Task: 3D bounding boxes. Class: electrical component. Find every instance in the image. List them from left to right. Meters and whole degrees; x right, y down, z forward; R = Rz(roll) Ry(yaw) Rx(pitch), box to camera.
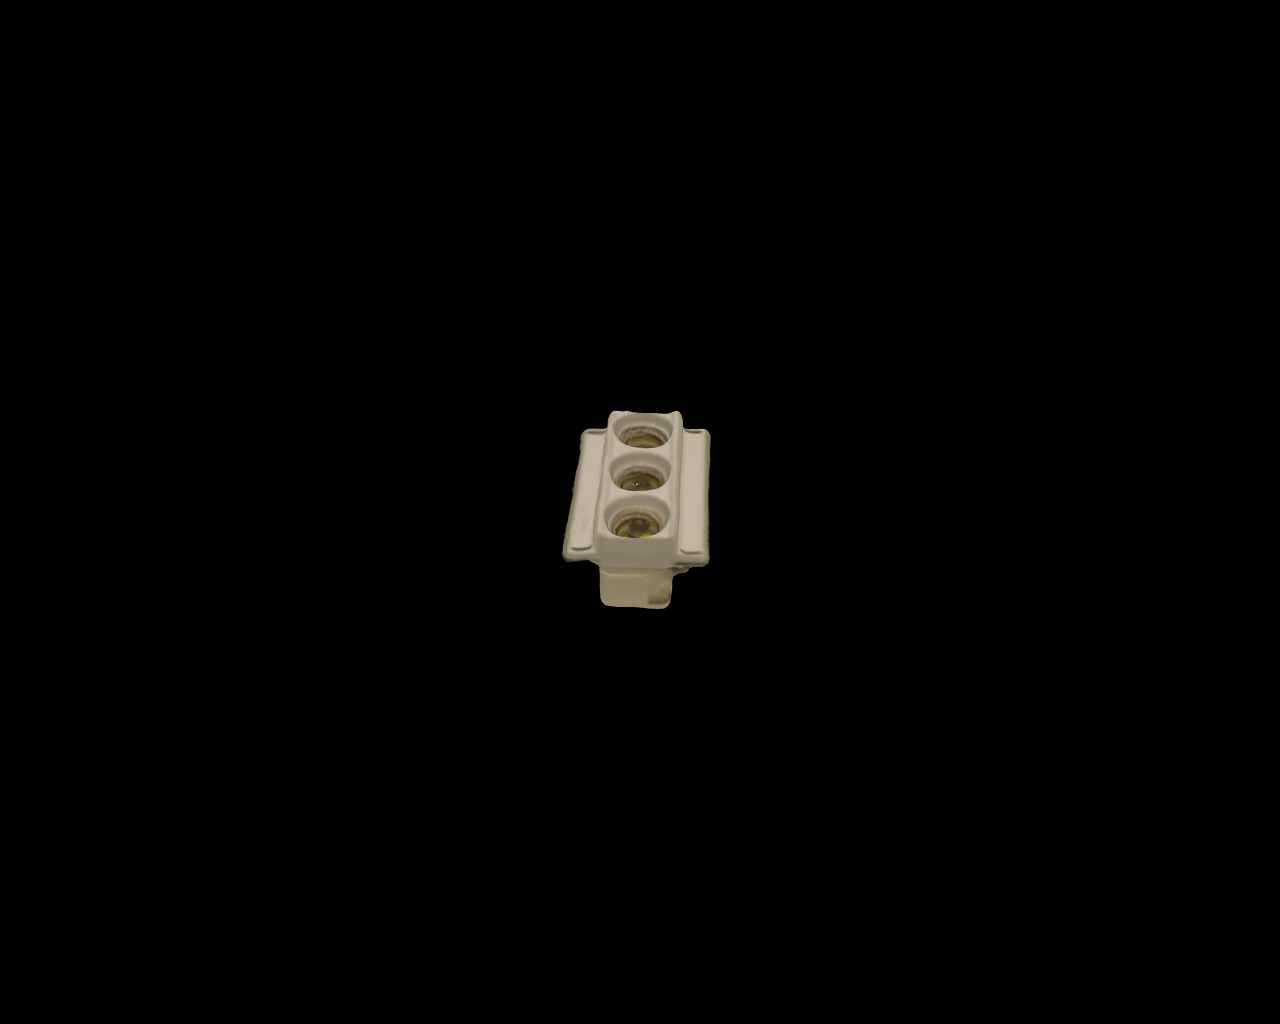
[{"bbox_3d":[0.001,-0.003,0.650,0.079,0.063,0.121,2,40,2],"label":"electrical component"}]
